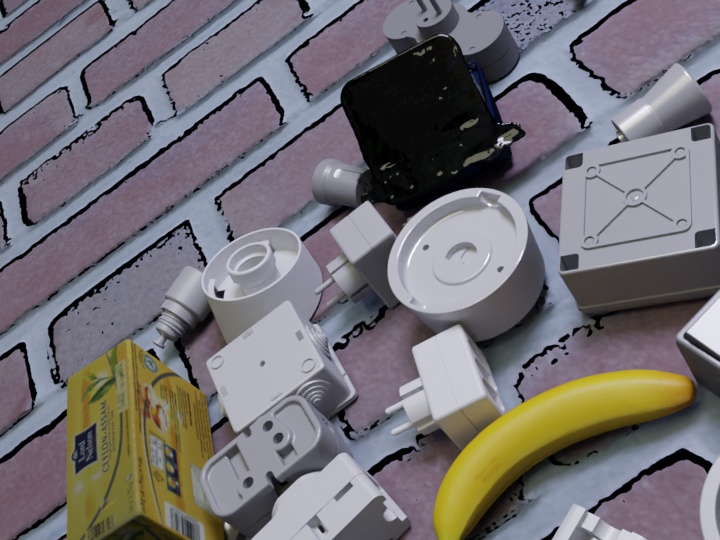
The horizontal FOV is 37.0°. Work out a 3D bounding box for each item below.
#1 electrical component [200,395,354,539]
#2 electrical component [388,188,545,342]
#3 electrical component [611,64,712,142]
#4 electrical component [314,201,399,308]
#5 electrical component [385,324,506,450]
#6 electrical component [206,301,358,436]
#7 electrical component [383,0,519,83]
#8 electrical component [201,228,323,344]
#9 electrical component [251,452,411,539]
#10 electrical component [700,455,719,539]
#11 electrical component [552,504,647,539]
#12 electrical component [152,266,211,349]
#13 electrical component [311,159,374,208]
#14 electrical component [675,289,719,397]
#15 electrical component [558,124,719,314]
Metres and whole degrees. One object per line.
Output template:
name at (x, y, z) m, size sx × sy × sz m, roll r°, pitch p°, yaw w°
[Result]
electrical component at (-0.056, 0.143, 0.759) m, size 0.095 × 0.059 × 0.053 m, roll -39°, pitch 43°, yaw 2°
electrical component at (0.081, 0.002, 0.778) m, size 0.108 × 0.060 × 0.108 m, roll -19°, pitch 47°, yaw 21°
electrical component at (0.219, -0.115, 0.793) m, size 0.065 × 0.044 × 0.044 m, roll -37°, pitch 43°, yaw 11°
electrical component at (0.000, 0.000, 0.832) m, size 0.077 × 0.065 × 0.047 m, roll -38°, pitch 43°, yaw 3°
electrical component at (0.053, 0.088, 0.736) m, size 0.077 × 0.047 × 0.065 m, roll -28°, pitch 44°, yaw 13°
electrical component at (-0.063, 0.083, 0.821) m, size 0.100 × 0.048 × 0.099 m, roll -37°, pitch 43°, yaw 4°
electrical component at (0.072, -0.216, 0.953) m, size 0.138 × 0.073 × 0.052 m, roll 26°, pitch 73°, yaw 45°
electrical component at (-0.081, 0.014, 0.897) m, size 0.099 × 0.064 × 0.099 m, roll -17°, pitch 36°, yaw 13°
electrical component at (-0.022, 0.173, 0.717) m, size 0.089 × 0.050 × 0.056 m, roll -44°, pitch 43°, yaw -4°
electrical component at (0.239, 0.135, 0.558) m, size 0.108 × 0.060 × 0.108 m, roll -19°, pitch 47°, yaw 22°
electrical component at (0.134, 0.176, 0.577) m, size 0.050 × 0.089 × 0.055 m, roll 20°, pitch 69°, yaw 43°
electrical component at (-0.152, 0.033, 0.930) m, size 0.040 × 0.040 × 0.078 m, roll 18°, pitch 68°, yaw 43°
electrical component at (-0.012, -0.073, 0.921) m, size 0.046 × 0.040 × 0.040 m, roll 13°, pitch 64°, yaw 35°
electrical component at (0.242, 0.052, 0.624) m, size 0.062 × 0.061 × 0.096 m, roll -45°, pitch 43°, yaw -5°
electrical component at (0.195, -0.034, 0.730) m, size 0.109 × 0.056 × 0.108 m, roll -11°, pitch 50°, yaw 28°
